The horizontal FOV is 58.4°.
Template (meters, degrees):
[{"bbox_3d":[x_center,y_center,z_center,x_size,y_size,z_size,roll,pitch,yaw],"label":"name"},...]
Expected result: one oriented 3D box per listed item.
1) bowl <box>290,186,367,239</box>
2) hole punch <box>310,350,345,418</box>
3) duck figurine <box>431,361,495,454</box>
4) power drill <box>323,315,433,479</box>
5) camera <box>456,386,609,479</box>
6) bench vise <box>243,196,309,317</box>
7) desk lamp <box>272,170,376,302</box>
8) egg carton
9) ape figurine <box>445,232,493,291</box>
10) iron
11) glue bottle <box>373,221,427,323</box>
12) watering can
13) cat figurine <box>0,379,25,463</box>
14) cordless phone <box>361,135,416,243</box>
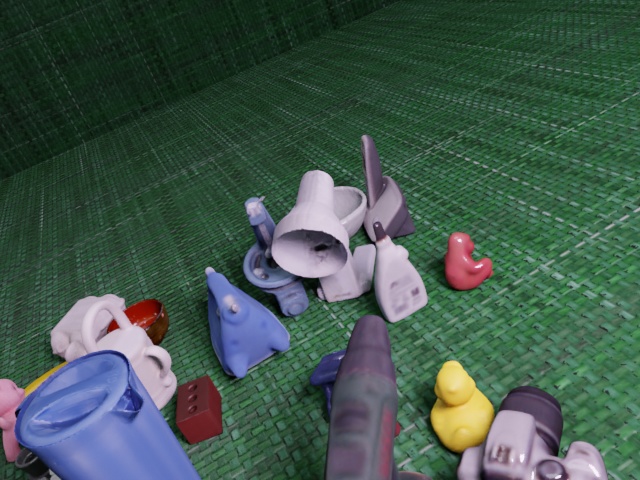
[{"bbox_3d":[0.022,-0.036,1.159,0.167,0.075,0.167,-15,31,10],"label":"bowl"},{"bbox_3d":[0.045,0.180,0.783,0.108,0.091,0.101,-14,31,13],"label":"hole punch"},{"bbox_3d":[0.166,0.194,0.690,0.077,0.086,0.104,-13,31,14],"label":"duck figurine"},{"bbox_3d":[0.061,0.223,0.589,0.075,0.209,0.229,-10,32,19],"label":"power drill"},{"bbox_3d":[0.227,0.219,0.599,0.142,0.101,0.137,1,37,33],"label":"camera"},{"bbox_3d":[-0.099,0.009,1.018,0.122,0.220,0.206,-32,32,-17],"label":"bench vise"},{"bbox_3d":[0.009,0.003,0.966,0.117,0.214,0.203,-11,32,18],"label":"desk lamp"},{"bbox_3d":[-0.455,0.170,1.131,0.107,0.069,0.150,-8,33,22],"label":"egg carton"},{"bbox_3d":[0.228,0.028,0.911,0.076,0.092,0.077,-28,31,-11],"label":"ape figurine"},{"bbox_3d":[-0.152,0.112,0.964,0.119,0.142,0.257,-30,31,-14],"label":"iron"},{"bbox_3d":[0.111,0.044,0.878,0.078,0.173,0.037,-27,31,-10],"label":"glue bottle"},{"bbox_3d":[-0.320,0.183,0.902,0.173,0.194,0.100,-20,30,3],"label":"watering can"},{"bbox_3d":[-0.516,0.281,0.943,0.067,0.118,0.127,-32,32,-17],"label":"cat figurine"},{"bbox_3d":[0.110,-0.098,1.094,0.094,0.185,0.147,-21,30,0],"label":"cordless phone"}]
